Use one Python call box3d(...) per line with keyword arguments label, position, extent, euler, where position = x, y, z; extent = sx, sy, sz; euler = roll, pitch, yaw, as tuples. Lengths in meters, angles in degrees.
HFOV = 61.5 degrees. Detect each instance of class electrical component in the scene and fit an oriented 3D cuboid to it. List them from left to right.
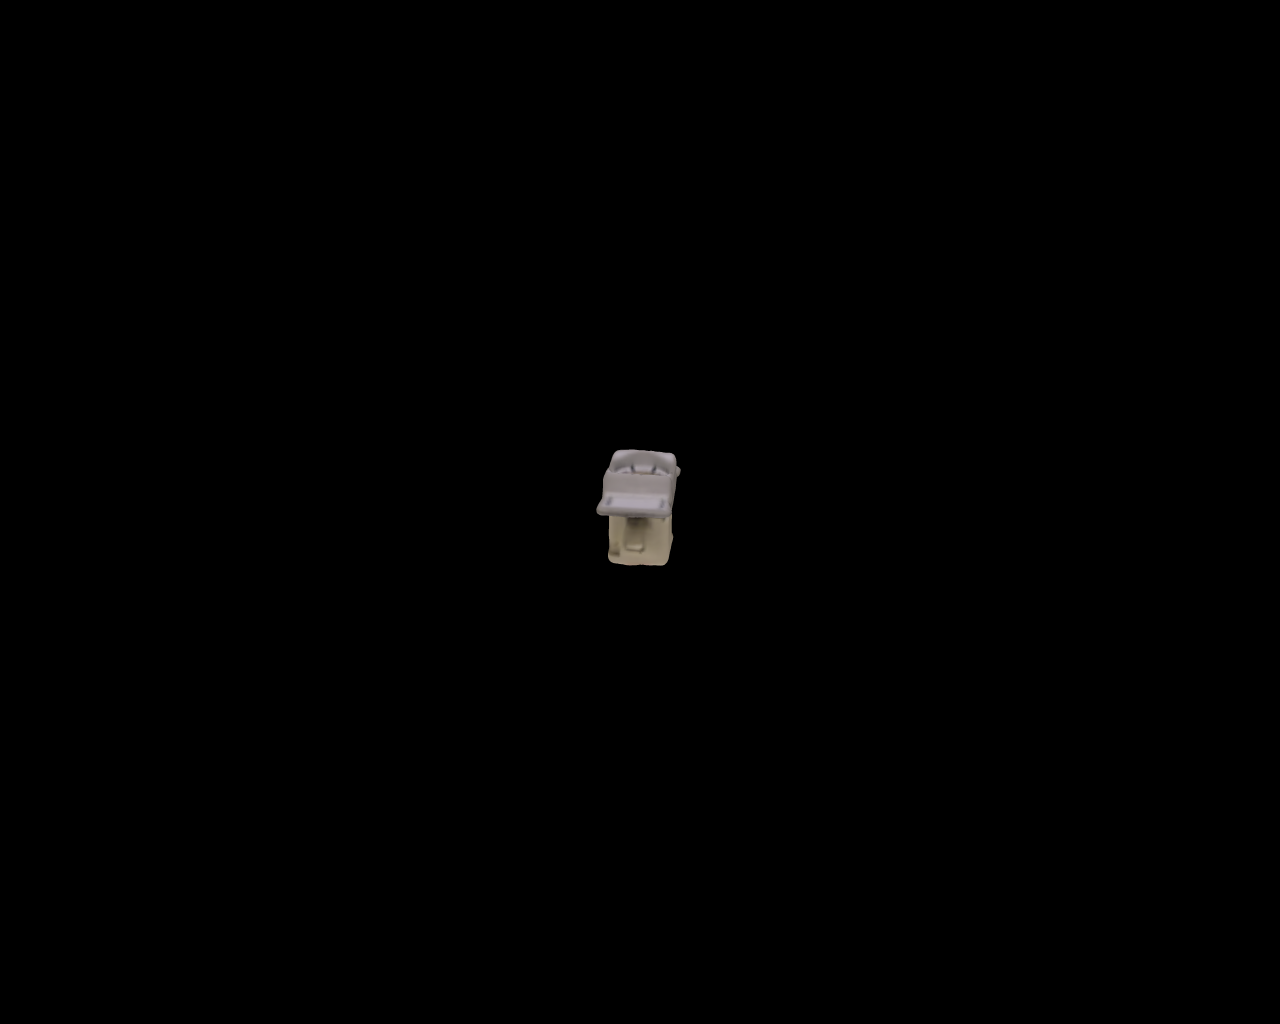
box3d(label="electrical component", position=(0.001, -0.003, 0.650), extent=(0.042, 0.063, 0.081), euler=(3, 22, 7))
